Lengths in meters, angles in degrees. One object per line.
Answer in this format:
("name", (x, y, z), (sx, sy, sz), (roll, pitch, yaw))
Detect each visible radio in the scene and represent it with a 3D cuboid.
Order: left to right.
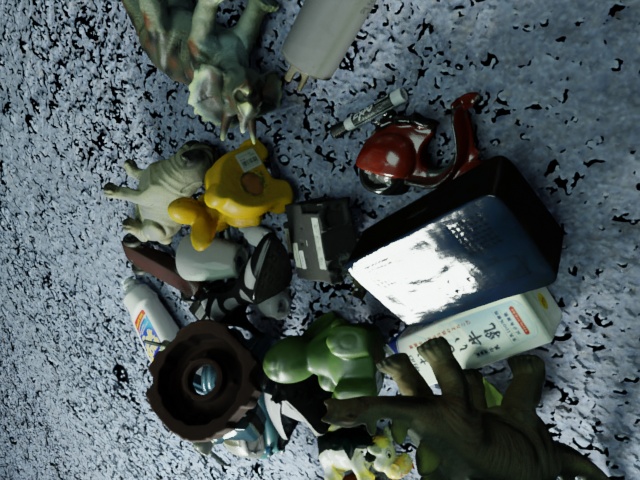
("radio", (0.151, 0.014, 0.623), (0.131, 0.073, 0.229), (44, 139, -14))

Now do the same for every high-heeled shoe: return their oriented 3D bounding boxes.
("high-heeled shoe", (-0.126, 0.053, 0.828), (0.145, 0.086, 0.248), (35, 132, 23))

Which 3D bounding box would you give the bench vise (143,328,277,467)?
("bench vise", (-0.186, 0.238, 0.910), (0.241, 0.223, 0.128), (17, 159, 23))

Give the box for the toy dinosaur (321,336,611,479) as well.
("toy dinosaur", (0.200, 0.228, 0.583), (0.105, 0.471, 0.198), (-38, 45, 46))

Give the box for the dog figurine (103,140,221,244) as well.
("dog figurine", (-0.235, -0.072, 0.905), (0.191, 0.121, 0.172), (-7, 139, 19))

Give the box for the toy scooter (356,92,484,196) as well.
("toy scooter", (0.130, -0.112, 0.639), (0.184, 0.075, 0.135), (16, 117, 26))

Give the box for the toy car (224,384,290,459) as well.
("toy car", (-0.128, 0.338, 0.979), (0.109, 0.103, 0.161), (4, 112, 33))

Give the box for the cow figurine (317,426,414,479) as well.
("cow figurine", (0.068, 0.337, 0.866), (0.167, 0.068, 0.098), (-21, 89, 37))

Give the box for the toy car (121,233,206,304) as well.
("toy car", (-0.295, 0.047, 1.013), (0.202, 0.053, 0.089), (23, 139, 27))

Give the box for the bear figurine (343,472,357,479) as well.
("bear figurine", (0.024, 0.451, 0.924), (0.196, 0.120, 0.132), (-41, 37, 13))

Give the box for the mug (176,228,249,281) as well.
("mug", (-0.174, 0.020, 0.910), (0.107, 0.080, 0.109), (5, 78, 24))

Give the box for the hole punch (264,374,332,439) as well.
("hole punch", (-0.034, 0.244, 0.863), (0.092, 0.142, 0.115), (-29, 102, 43))

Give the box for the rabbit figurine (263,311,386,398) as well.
("rabbit figurine", (0.004, 0.161, 0.784), (0.170, 0.159, 0.121), (-5, 104, 17))

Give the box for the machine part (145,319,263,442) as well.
("machine part", (-0.175, 0.215, 0.823), (0.180, 0.179, 0.056), (31, 167, 22))

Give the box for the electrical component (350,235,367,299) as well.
("electrical component", (0.078, 0.037, 0.756), (0.078, 0.045, 0.102), (12, 121, 0))

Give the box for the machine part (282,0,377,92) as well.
("machine part", (0.023, -0.283, 0.645), (0.079, 0.079, 0.243), (45, 126, 12))

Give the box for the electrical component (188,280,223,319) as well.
("electrical component", (-0.199, 0.134, 0.983), (0.075, 0.048, 0.119), (50, 126, 10))

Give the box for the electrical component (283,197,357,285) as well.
("electrical component", (-0.002, -0.002, 0.761), (0.134, 0.058, 0.114), (8, 107, 62))

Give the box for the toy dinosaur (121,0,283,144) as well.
("toy dinosaur", (-0.191, -0.286, 0.775), (0.405, 0.131, 0.192), (36, 124, 26))

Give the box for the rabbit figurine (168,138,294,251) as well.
("rabbit figurine", (-0.144, -0.051, 0.824), (0.122, 0.162, 0.173), (52, 147, -9))
